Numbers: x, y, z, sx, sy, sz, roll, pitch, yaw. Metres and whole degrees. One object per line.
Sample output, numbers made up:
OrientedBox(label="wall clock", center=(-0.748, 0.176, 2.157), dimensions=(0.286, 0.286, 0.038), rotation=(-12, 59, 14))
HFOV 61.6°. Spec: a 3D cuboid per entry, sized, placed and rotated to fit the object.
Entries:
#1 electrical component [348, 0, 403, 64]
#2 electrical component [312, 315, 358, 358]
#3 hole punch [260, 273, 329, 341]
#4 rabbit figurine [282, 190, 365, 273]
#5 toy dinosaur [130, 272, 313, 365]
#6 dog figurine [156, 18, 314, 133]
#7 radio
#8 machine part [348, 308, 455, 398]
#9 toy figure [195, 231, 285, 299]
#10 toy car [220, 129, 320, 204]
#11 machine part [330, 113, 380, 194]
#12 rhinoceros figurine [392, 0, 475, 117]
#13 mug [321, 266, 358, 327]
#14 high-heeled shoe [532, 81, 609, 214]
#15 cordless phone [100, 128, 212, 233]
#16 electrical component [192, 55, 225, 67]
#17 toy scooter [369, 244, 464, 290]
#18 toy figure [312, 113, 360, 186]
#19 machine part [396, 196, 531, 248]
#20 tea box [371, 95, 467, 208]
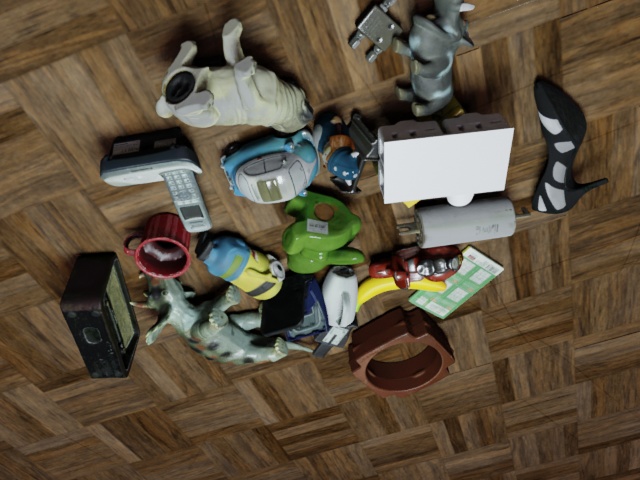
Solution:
OrientedBox(label="electrical component", center=(0.087, -0.304, 0.772), dimensions=(0.063, 0.021, 0.094), rotation=(29, 119, -27))
OrientedBox(label="electrical component", center=(0.024, 0.200, 1.160), dimensions=(0.075, 0.048, 0.119), rotation=(17, 125, -19))
OrientedBox(label="hole punch", center=(-0.047, 0.134, 1.046), dimensions=(0.142, 0.116, 0.092), rotation=(-22, 144, 36))
OrientedBox(label="rabbit figurine", center=(-0.002, -0.003, 0.972), dimensions=(0.159, 0.121, 0.170), rotation=(1, 147, -17))
OrientedBox(label="toy dinosaur", center=(-0.199, 0.190, 1.088), dimensions=(0.192, 0.131, 0.404), rotation=(-22, 134, 28))
OrientedBox(label="dog figurine", center=(-0.115, -0.190, 0.768), dimensions=(0.172, 0.121, 0.190), rotation=(-17, 155, 17))
OrientedBox(label="radio", center=(-0.407, 0.150, 1.011), dimensions=(0.073, 0.131, 0.229), rotation=(-3, 129, -2))
OrientedBox(label="machine part", center=(0.179, 0.253, 1.200), dimensions=(0.201, 0.087, 0.200), rotation=(-32, 126, 20))
OrientedBox(label="toy figure", center=(-0.148, 0.047, 0.995), dimensions=(0.180, 0.082, 0.089), rotation=(26, 133, -30))
OrientedBox(label="toy car", center=(-0.077, -0.109, 0.861), dimensions=(0.162, 0.103, 0.109), rotation=(-13, 129, 1))
OrientedBox(label="machine part", center=(0.059, -0.132, 0.884), dimensions=(0.039, 0.084, 0.138), rotation=(-23, 151, -32))
OrientedBox(label="rhinoceros figurine", center=(0.167, -0.267, 0.769), dimensions=(0.112, 0.073, 0.190), rotation=(-16, 136, -12))
OrientedBox(label="mug", center=(0.038, 0.111, 1.058), dimensions=(0.081, 0.110, 0.107), rotation=(5, 116, -8))
OrientedBox(label="high-heeled shoe", center=(0.386, -0.150, 0.926), dimensions=(0.145, 0.086, 0.248), rotation=(-19, 116, 48))
OrientedBox(label="cordless phone", center=(-0.258, -0.079, 0.878), dimensions=(0.147, 0.089, 0.184), rotation=(-10, 134, 0))
OrientedBox(label="electrical component", center=(-0.172, -0.229, 0.787), dimensions=(0.078, 0.045, 0.102), rotation=(-6, 129, 0))
OrientedBox(label="toy scooter", center=(0.183, 0.050, 1.000), dimensions=(0.184, 0.135, 0.075), rotation=(-9, 94, 3))
OrientedBox(label="toy figure", center=(0.024, -0.139, 0.814), dimensions=(0.058, 0.155, 0.064), rotation=(-18, 130, 4))
OrientedBox(label="machine part", center=(0.262, -0.032, 0.980), dimensions=(0.243, 0.079, 0.079), rotation=(-7, 130, -1))
OrientedBox(label="tea box", center=(0.179, -0.145, 0.884), dimensions=(0.169, 0.068, 0.098), rotation=(-36, 125, 19))
